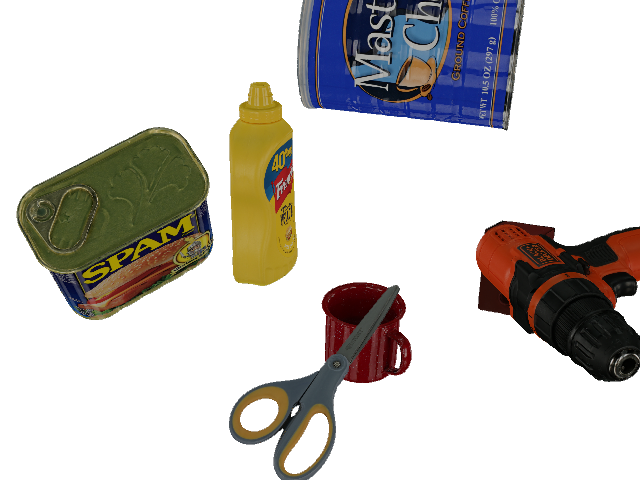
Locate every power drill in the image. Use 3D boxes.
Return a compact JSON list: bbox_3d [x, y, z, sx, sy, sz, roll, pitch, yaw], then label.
[{"bbox_3d":[0.225,0.028,0.750,0.187,0.057,0.184,-9,28,-15],"label":"power drill"}]

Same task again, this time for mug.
[{"bbox_3d":[0.055,0.110,1.190,0.117,0.081,0.093,27,38,36],"label":"mug"}]

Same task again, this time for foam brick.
[{"bbox_3d":[0.178,0.026,0.971,0.053,0.078,0.051,9,16,26],"label":"foam brick"}]

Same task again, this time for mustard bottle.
[{"bbox_3d":[-0.056,-0.059,1.040,0.058,0.192,0.096,7,25,19],"label":"mustard bottle"}]

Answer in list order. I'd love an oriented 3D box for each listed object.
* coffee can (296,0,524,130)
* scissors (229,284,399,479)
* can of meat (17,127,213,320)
[{"bbox_3d":[0.063,-0.133,0.723,0.140,0.103,0.102,8,1,10],"label":"coffee can"},{"bbox_3d":[-0.007,0.106,0.885,0.096,0.201,0.016,15,-34,11],"label":"scissors"},{"bbox_3d":[-0.112,-0.006,0.610,0.102,0.057,0.084,-29,-20,-13],"label":"can of meat"}]
